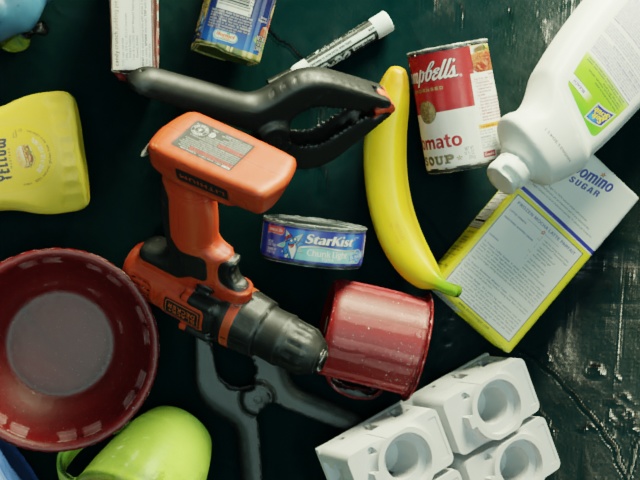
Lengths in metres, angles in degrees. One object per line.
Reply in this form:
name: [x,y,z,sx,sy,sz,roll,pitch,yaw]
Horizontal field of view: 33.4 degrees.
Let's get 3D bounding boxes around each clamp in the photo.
clamp: [-0.057,0.142,0.900,0.171,0.039,0.120,45,81,-4]
clamp: [-0.044,-0.080,0.851,0.209,0.036,0.165,-10,137,-14]

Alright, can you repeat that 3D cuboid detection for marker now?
marker: [0.006,-0.153,0.893,0.121,0.020,0.020,-32,99,-5]

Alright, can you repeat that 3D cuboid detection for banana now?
banana: [0.068,-0.042,0.891,0.070,0.037,0.198,-18,84,33]

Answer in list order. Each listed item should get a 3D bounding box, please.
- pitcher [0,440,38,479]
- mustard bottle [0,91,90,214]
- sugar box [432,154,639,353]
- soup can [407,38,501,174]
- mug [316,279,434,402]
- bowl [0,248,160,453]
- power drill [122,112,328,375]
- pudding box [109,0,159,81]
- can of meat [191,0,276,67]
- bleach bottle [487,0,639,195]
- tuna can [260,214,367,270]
pitcher: [-0.329,0.263,0.834,0.242,0.149,0.145,-31,80,-8]
mustard bottle: [-0.283,-0.059,0.838,0.191,0.058,0.096,-8,98,-7]
sugar box: [0.181,0.000,0.920,0.093,0.048,0.176,42,85,-9]
soup can: [0.114,-0.111,0.887,0.068,0.068,0.102,-11,97,-8]
mug: [0.039,0.088,0.892,0.081,0.093,0.117,14,129,-5]
bowl: [-0.211,0.086,0.860,0.162,0.055,0.162,0,90,-9]
power drill: [-0.067,0.009,0.806,0.184,0.057,0.188,25,134,14]
pudding box: [-0.144,-0.182,0.832,0.039,0.090,0.113,-3,95,-8]
can of meat: [-0.065,-0.184,0.838,0.057,0.102,0.084,15,94,-11]
bleach bottle: [0.220,-0.138,0.874,0.102,0.068,0.250,47,74,-10]
tuna can: [-0.006,0.001,0.871,0.086,0.086,0.034,6,95,-9]
